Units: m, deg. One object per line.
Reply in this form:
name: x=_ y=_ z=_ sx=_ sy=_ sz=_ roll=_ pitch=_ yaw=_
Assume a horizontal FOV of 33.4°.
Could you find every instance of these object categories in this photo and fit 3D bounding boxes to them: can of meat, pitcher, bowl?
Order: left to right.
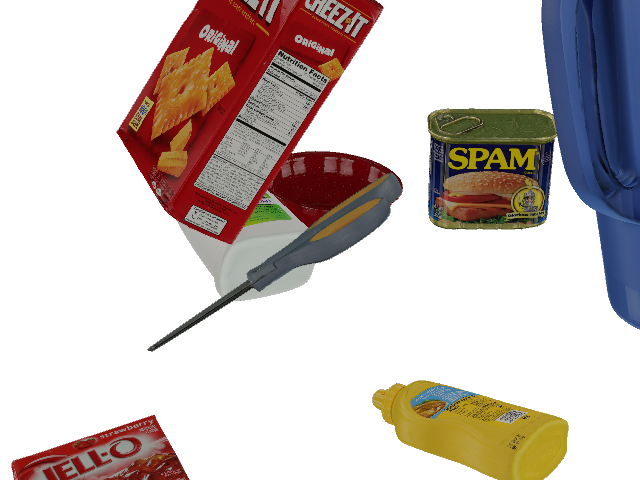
bowl: x=0.009 y=-0.045 z=1.200 sx=0.162 sy=0.055 sz=0.162 roll=5 pitch=27 yaw=-3
can of meat: x=0.136 y=-0.057 z=0.862 sx=0.102 sy=0.084 sz=0.057 roll=1 pitch=30 yaw=4
pitcher: x=0.197 y=-0.068 z=0.581 sx=0.149 sy=0.243 sz=0.145 roll=-7 pitch=22 yaw=9

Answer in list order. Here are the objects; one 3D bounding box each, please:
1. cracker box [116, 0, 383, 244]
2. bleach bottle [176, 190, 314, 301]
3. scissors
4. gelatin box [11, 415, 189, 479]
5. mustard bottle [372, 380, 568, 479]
cracker box: x=-0.065 y=-0.129 z=0.833 sx=0.072 sy=0.214 sz=0.164 roll=25 pitch=16 yaw=-33
bleach bottle: x=-0.105 y=-0.038 z=1.035 sx=0.102 sy=0.068 sz=0.251 roll=-9 pitch=35 yaw=-31
scissors: x=-0.028 y=0.021 z=0.684 sx=0.201 sy=0.016 sz=0.096 roll=-36 pitch=10 yaw=-3
gelatin box: x=-0.124 y=0.141 z=0.606 sx=0.089 sy=0.030 sz=0.073 roll=-15 pitch=28 yaw=-19
mustard bottle: x=0.128 y=0.173 z=1.008 sx=0.192 sy=0.058 sz=0.096 roll=13 pitch=20 yaw=40
